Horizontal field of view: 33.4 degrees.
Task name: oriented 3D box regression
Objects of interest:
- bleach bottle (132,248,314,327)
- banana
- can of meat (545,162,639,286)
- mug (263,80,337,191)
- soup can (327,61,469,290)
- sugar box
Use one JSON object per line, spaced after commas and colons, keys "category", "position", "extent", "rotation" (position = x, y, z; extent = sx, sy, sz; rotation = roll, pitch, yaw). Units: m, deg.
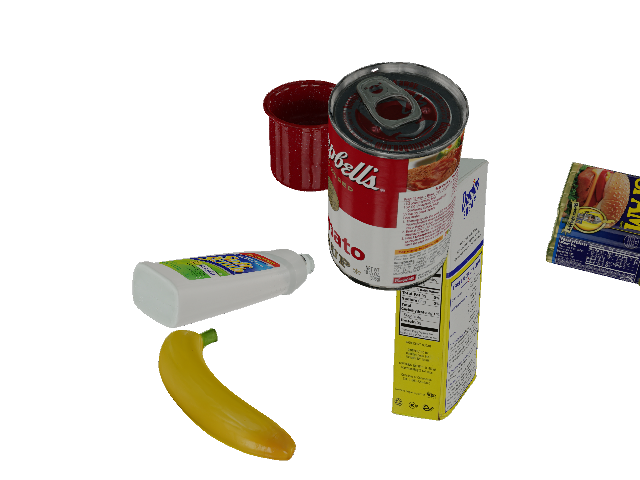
{"category": "bleach bottle", "position": [-0.114, 0.049, 1.397], "extent": [0.250, 0.068, 0.103], "rotation": [-13, 28, -42]}
{"category": "banana", "position": [-0.086, 0.115, 0.845], "extent": [0.069, 0.037, 0.198], "rotation": [-10, 28, -21]}
{"category": "can of meat", "position": [0.240, -0.015, 0.890], "extent": [0.084, 0.057, 0.102], "rotation": [14, 45, 16]}
{"category": "mug", "position": [0.001, -0.106, 1.074], "extent": [0.117, 0.081, 0.093], "rotation": [-14, 40, -18]}
{"category": "soup can", "position": [0.037, -0.031, 0.549], "extent": [0.068, 0.068, 0.102], "rotation": [0, -42, 0]}
{"category": "sugar box", "position": [0.087, 0.033, 0.780], "extent": [0.048, 0.176, 0.093], "rotation": [5, 17, 23]}
